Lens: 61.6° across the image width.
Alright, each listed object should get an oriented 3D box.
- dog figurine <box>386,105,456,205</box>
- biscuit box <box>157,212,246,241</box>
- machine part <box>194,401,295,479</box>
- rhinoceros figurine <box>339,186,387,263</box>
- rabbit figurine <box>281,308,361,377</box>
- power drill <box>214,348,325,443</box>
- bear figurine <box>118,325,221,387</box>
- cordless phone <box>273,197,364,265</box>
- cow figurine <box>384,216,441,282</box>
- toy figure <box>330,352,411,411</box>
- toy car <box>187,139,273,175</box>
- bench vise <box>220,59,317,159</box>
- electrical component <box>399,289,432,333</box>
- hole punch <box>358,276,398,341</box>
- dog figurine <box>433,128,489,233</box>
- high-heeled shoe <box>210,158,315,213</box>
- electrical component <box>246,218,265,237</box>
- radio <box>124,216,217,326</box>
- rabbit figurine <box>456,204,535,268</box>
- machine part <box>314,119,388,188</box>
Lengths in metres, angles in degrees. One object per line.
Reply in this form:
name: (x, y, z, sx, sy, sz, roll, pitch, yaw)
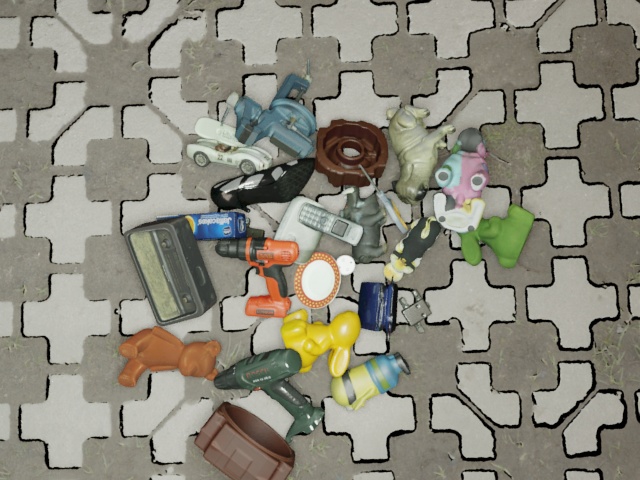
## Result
dog figurine: (0.189, -0.189, 1.196, 0.172, 0.121, 0.190, 28, 73, 17)
biscuit box: (-0.270, -0.028, 1.221, 0.203, 0.062, 0.059, -3, 84, 18)
machine part: (-0.152, 0.434, 1.130, 0.201, 0.201, 0.087, 35, 83, 4)
rhinoceros figurine: (0.100, -0.041, 1.238, 0.112, 0.073, 0.190, -10, 85, 8)
rabbit figurine: (0.013, 0.221, 1.187, 0.173, 0.122, 0.162, -21, 88, -2)
power drill: (-0.102, 0.338, 1.177, 0.232, 0.086, 0.207, -34, 93, 31)
bear figurine: (-0.328, 0.269, 1.192, 0.196, 0.132, 0.120, 17, 115, 7)
cordless phone: (-0.003, -0.003, 1.201, 0.184, 0.088, 0.146, 23, 85, 20)
cow figurine: (0.210, 0.022, 1.210, 0.068, 0.098, 0.167, 36, 82, 5)
toy figure: (0.109, 0.308, 1.198, 0.180, 0.082, 0.089, -33, 73, 3)
toy car: (-0.207, -0.194, 1.237, 0.202, 0.073, 0.056, 11, 118, 13)
bench vise: (-0.093, -0.303, 1.237, 0.224, 0.128, 0.240, 26, 64, -1)
electrical component: (0.224, 0.165, 1.236, 0.063, 0.021, 0.094, -31, 84, -2)
hole punch: (0.127, 0.147, 1.198, 0.092, 0.115, 0.142, 6, 84, 10)
dog figurine: (0.322, -0.140, 1.193, 0.109, 0.219, 0.191, 8, 123, 18)
high-heeled shoe: (-0.134, -0.141, 1.267, 0.249, 0.086, 0.145, -35, 46, -23)
electrical component: (-0.170, 0.000, 1.249, 0.078, 0.045, 0.102, 13, 85, 4)
radio: (-0.326, 0.067, 1.187, 0.131, 0.073, 0.229, -13, 104, 20)
rabbit figurine: (0.378, -0.014, 1.221, 0.170, 0.121, 0.159, 24, 93, 21)
machine part: (0.070, -0.198, 1.227, 0.179, 0.056, 0.179, 2, 60, -4)
